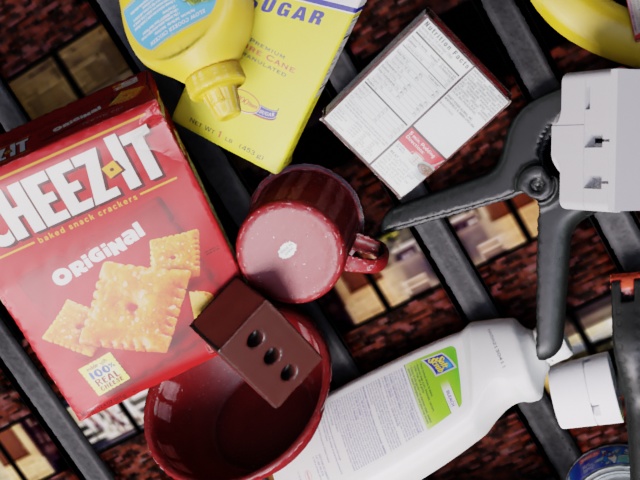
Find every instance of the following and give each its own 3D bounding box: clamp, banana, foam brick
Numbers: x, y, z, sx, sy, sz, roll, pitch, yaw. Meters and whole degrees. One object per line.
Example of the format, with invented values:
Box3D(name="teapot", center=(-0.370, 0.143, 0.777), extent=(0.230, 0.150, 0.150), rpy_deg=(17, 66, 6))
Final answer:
Box3D(name="clamp", center=(0.151, -0.040, 0.778), extent=(0.165, 0.036, 0.210), rpy_deg=(33, 103, 18))
Box3D(name="banana", center=(0.214, -0.156, 0.738), extent=(0.198, 0.037, 0.070), rpy_deg=(28, 111, -2))
Box3D(name="foam brick", center=(-0.046, 0.075, 0.779), extent=(0.053, 0.051, 0.078), rpy_deg=(-47, 127, -9))
Box3D(name="clamp", center=(0.240, 0.112, 0.790), extent=(0.039, 0.120, 0.171), rpy_deg=(-12, 103, 21))

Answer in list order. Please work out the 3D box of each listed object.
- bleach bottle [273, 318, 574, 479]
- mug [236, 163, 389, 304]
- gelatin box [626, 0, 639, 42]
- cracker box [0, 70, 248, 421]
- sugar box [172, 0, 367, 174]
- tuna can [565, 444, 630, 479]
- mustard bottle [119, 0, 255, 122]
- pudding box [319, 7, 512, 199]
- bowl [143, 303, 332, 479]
Box3D(name="bleach bottle", center=(0.081, 0.138, 0.833), extent=(0.251, 0.068, 0.102), rpy_deg=(-29, 60, 16))
Box3D(name="mug", center=(-0.005, 0.001, 0.803), extent=(0.117, 0.081, 0.093), rpy_deg=(18, 111, 2))
Box3D(name="gelatin box", center=(0.239, -0.182, 0.708), extent=(0.073, 0.030, 0.089), rpy_deg=(-11, 87, -1))
Box3D(name="cracker box", center=(-0.153, 0.009, 0.785), extent=(0.164, 0.072, 0.213), rpy_deg=(-25, 121, -3))
Box3D(name="sugar box", center=(-0.031, -0.147, 0.774), extent=(0.093, 0.048, 0.176), rpy_deg=(27, 113, 2))
Box3D(name="tuna can", center=(0.243, 0.211, 0.865), extent=(0.086, 0.033, 0.086), rpy_deg=(3, 110, 8))
Box3D(name="mustard bottle", center=(-0.096, -0.172, 0.735), extent=(0.096, 0.058, 0.191), rpy_deg=(-25, 82, 26))
Box3D(name="pudding box", center=(0.070, -0.099, 0.781), extent=(0.114, 0.039, 0.090), rpy_deg=(-43, 98, 17))
Box3D(name="bowl", center=(-0.056, 0.130, 0.839), extent=(0.162, 0.162, 0.055), rpy_deg=(-18, 138, 14))
